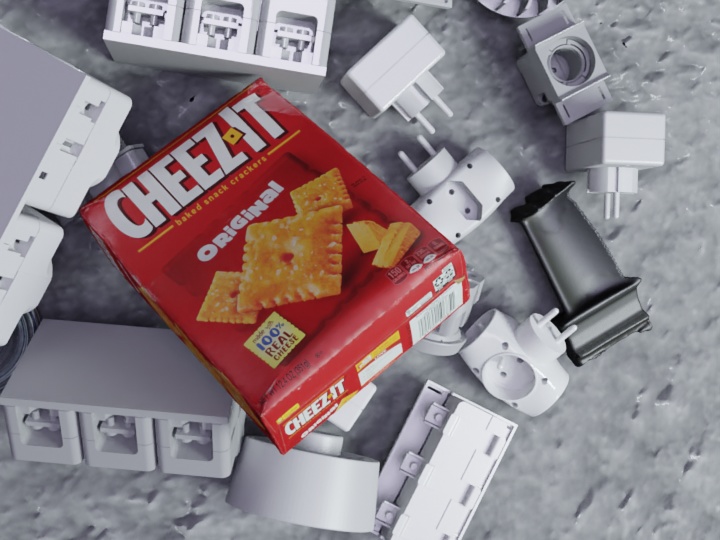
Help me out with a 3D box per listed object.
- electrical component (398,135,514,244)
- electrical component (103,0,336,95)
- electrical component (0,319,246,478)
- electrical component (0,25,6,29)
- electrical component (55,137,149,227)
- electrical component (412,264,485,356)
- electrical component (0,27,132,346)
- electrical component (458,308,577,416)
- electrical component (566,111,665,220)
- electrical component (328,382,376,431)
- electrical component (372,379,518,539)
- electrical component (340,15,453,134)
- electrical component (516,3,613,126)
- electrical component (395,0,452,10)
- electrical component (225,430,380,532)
[{"bbox_3d":[0.062,-0.065,0.809,0.077,0.043,0.079,-42,96,-5],"label":"electrical component"},{"bbox_3d":[-0.098,-0.173,0.761,0.150,0.089,0.061,8,90,-8],"label":"electrical component"},{"bbox_3d":[-0.157,0.090,0.743,0.150,0.089,0.061,5,123,2],"label":"electrical component"},{"bbox_3d":[-0.314,-0.165,0.745,0.121,0.063,0.078,34,87,-7],"label":"electrical component"},{"bbox_3d":[-0.193,-0.075,0.765,0.078,0.058,0.057,-31,91,18],"label":"electrical component"},{"bbox_3d":[0.056,0.027,0.798,0.058,0.078,0.057,20,108,16],"label":"electrical component"},{"bbox_3d":[-0.240,-0.056,0.709,0.105,0.060,0.186,30,94,25],"label":"electrical component"},{"bbox_3d":[0.128,0.060,0.810,0.077,0.044,0.079,42,119,-7],"label":"electrical component"},{"bbox_3d":[0.189,-0.076,0.806,0.047,0.083,0.075,1,91,-8],"label":"electrical component"},{"bbox_3d":[-0.012,0.068,0.781,0.047,0.083,0.075,34,87,-7],"label":"electrical component"},{"bbox_3d":[0.060,0.155,0.803,0.079,0.063,0.121,27,88,-8],"label":"electrical component"},{"bbox_3d":[0.036,-0.137,0.802,0.066,0.047,0.076,-43,96,-5],"label":"electrical component"},{"bbox_3d":[0.150,-0.152,0.809,0.042,0.064,0.081,-27,94,-5],"label":"electrical component"},{"bbox_3d":[0.009,-0.232,0.770,0.121,0.063,0.078,1,91,-33],"label":"electrical component"},{"bbox_3d":[-0.037,0.145,0.770,0.108,0.108,0.060,12,84,-8],"label":"electrical component"}]
